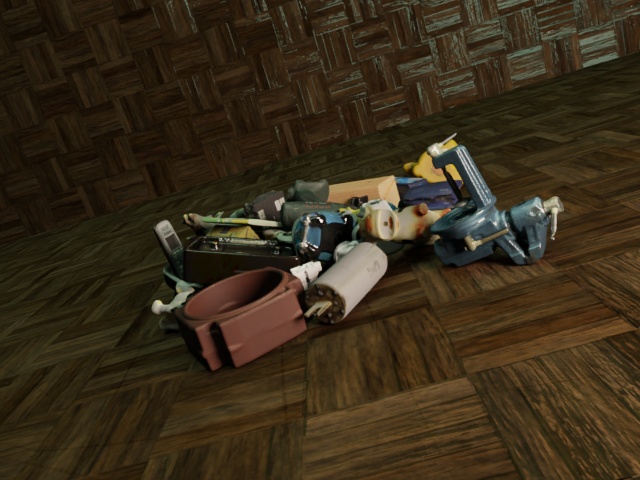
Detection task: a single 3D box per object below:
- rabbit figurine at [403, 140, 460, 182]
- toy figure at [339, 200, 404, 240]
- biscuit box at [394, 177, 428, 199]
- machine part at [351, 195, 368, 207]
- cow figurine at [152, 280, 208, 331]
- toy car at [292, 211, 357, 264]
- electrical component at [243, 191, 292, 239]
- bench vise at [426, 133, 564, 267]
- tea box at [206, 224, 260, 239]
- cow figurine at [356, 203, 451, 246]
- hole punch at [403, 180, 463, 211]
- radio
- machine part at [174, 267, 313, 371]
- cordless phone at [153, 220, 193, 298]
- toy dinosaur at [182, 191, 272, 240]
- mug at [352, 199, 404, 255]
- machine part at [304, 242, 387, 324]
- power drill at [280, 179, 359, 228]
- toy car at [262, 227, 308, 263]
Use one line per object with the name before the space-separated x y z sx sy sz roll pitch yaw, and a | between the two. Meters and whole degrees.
rabbit figurine | 0.321 -0.189 1.488 0.162 0.122 0.173 -23 1 18
toy figure | 0.115 -0.035 1.196 0.180 0.089 0.082 -12 10 -14
biscuit box | 0.212 -0.133 1.450 0.059 0.062 0.203 -23 17 -22
machine part | 0.124 -0.065 1.316 0.039 0.084 0.139 8 7 -44
cow figurine | -0.247 0.118 1.079 0.098 0.068 0.167 -2 24 27
toy car | -0.004 -0.008 1.098 0.103 0.109 0.161 12 6 41
electrical component | -0.125 -0.063 1.397 0.058 0.114 0.134 5 26 44
bench vise | 0.260 -0.061 0.876 0.224 0.240 0.129 -24 10 46
tea box | -0.204 0.019 1.290 0.170 0.098 0.068 5 50 50
cow figurine | 0.155 -0.027 1.028 0.127 0.085 0.195 -12 -11 43
hole punch | 0.241 -0.086 1.136 0.142 0.092 0.115 -3 -9 29
radio | -0.154 0.043 1.096 0.230 0.073 0.131 5 15 -3
machine part | -0.132 0.123 0.912 0.201 0.087 0.201 -26 18 -24
cordless phone | -0.309 0.030 1.231 0.089 0.184 0.146 -14 16 29
toy dinosaur | -0.191 -0.053 1.524 0.405 0.131 0.192 -20 5 -43
mug | 0.112 -0.025 1.113 0.109 0.107 0.081 -20 14 -18
machine part | 0.049 0.069 0.917 0.079 0.079 0.243 -6 18 35
power drill | 0.011 -0.080 1.311 0.232 0.085 0.207 -2 30 -13
toy car | -0.086 0.012 1.254 0.056 0.073 0.202 -23 17 -23
